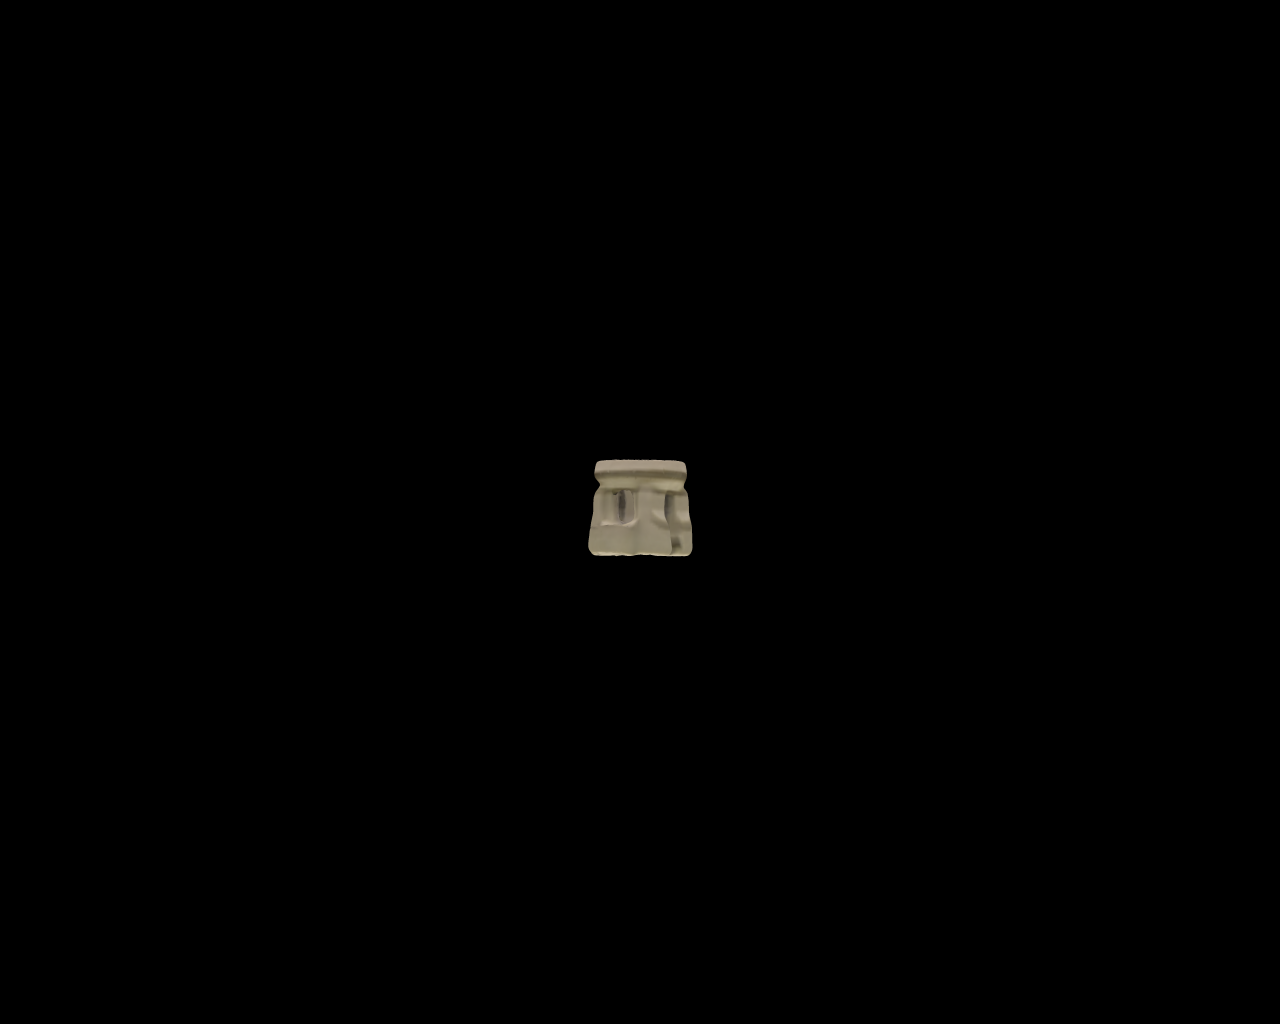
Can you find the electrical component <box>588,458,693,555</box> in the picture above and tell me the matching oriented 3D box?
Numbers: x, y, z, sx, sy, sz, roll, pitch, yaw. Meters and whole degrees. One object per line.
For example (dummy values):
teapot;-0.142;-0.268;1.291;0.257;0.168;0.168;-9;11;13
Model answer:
electrical component;0.001;-0.003;0.650;0.058;0.057;0.078;-2;-3;36
